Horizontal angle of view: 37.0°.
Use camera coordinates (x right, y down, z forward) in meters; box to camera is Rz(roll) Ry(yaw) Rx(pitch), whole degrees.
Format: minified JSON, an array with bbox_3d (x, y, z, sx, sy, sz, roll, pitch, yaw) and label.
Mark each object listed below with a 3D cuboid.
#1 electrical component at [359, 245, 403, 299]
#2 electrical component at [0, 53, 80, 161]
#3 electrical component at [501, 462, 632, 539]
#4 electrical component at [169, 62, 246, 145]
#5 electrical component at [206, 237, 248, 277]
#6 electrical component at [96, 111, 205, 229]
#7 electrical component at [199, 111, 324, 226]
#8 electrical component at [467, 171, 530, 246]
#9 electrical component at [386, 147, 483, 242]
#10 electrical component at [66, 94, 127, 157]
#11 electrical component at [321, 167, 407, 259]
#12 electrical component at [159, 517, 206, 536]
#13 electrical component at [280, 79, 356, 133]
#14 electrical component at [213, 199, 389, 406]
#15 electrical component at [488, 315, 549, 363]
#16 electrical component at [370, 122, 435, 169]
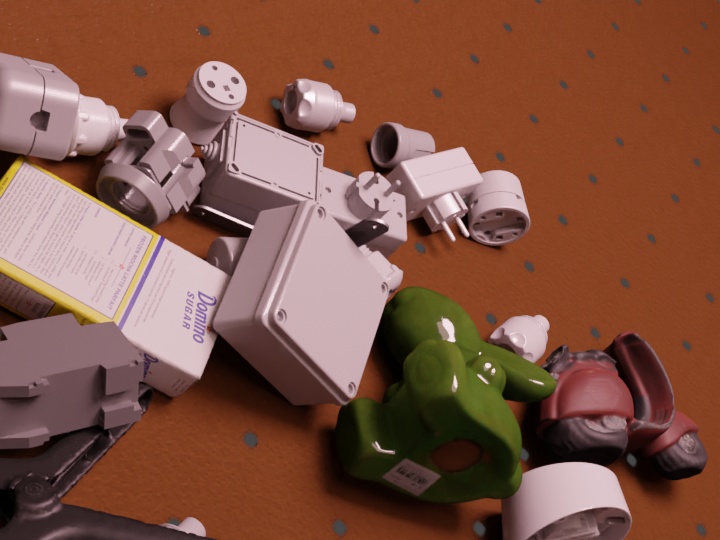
[{"bbox_3d":[0.000,0.000,0.859,0.062,0.048,0.048,47,45,8],"label":"electrical component"},{"bbox_3d":[-0.235,-0.114,0.733,0.059,0.053,0.095,8,16,-32],"label":"electrical component"},{"bbox_3d":[0.153,0.189,0.807,0.099,0.099,0.064,17,46,-26],"label":"electrical component"},{"bbox_3d":[-0.120,-0.132,0.852,0.045,0.055,0.045,18,52,-25],"label":"electrical component"},{"bbox_3d":[-0.079,-0.004,0.807,0.078,0.040,0.040,1,61,-35],"label":"electrical component"},{"bbox_3d":[-0.153,-0.066,0.778,0.057,0.058,0.078,-59,141,-35],"label":"electrical component"},{"bbox_3d":[-0.083,-0.073,0.835,0.096,0.061,0.061,19,52,-25],"label":"electrical component"},{"bbox_3d":[0.124,-0.057,0.979,0.055,0.055,0.047,18,49,-26],"label":"electrical component"},{"bbox_3d":[0.070,-0.059,0.945,0.083,0.047,0.075,-18,73,-42],"label":"electrical component"},{"bbox_3d":[-0.195,-0.105,0.789,0.062,0.048,0.048,2,60,-43],"label":"electrical component"},{"bbox_3d":[0.004,-0.055,0.875,0.083,0.076,0.047,17,53,-26],"label":"electrical component"},{"bbox_3d":[-0.119,0.176,0.657,0.048,0.048,0.062,49,39,2],"label":"electrical component"},{"bbox_3d":[-0.034,-0.140,0.928,0.062,0.043,0.043,5,58,-34],"label":"electrical component"},{"bbox_3d":[-0.039,0.025,0.771,0.108,0.056,0.108,50,46,-38],"label":"electrical component"},{"bbox_3d":[0.140,0.059,0.920,0.043,0.043,0.062,52,45,5],"label":"electrical component"},{"bbox_3d":[0.039,-0.110,0.963,0.046,0.040,0.040,3,60,-40],"label":"electrical component"}]
